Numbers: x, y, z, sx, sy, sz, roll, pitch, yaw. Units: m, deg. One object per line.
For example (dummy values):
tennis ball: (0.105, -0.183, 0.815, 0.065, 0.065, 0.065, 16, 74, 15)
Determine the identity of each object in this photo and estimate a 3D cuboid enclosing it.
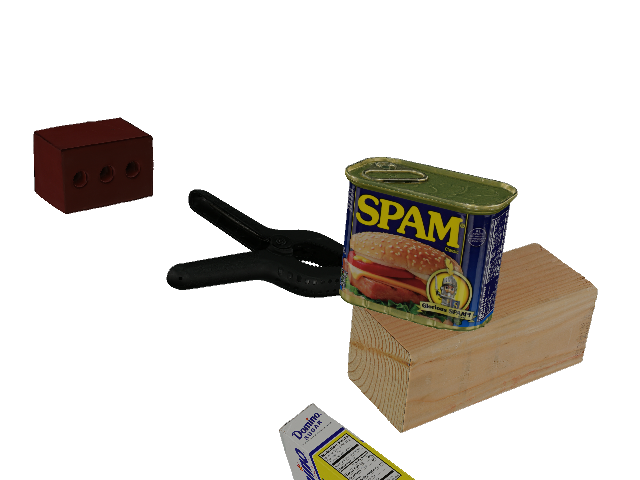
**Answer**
wood block: (0.137, 0.083, 0.964, 0.205, 0.090, 0.091, -15, 37, -26)
can of meat: (0.062, 0.002, 0.655, 0.102, 0.084, 0.057, 15, 23, 26)
foam brick: (-0.176, -0.059, 0.827, 0.078, 0.053, 0.051, -15, 32, -34)
clamp: (-0.049, 0.020, 1.062, 0.210, 0.036, 0.164, 16, 32, 0)
sugar box: (0.043, 0.211, 0.843, 0.048, 0.093, 0.176, -36, 41, -27)
